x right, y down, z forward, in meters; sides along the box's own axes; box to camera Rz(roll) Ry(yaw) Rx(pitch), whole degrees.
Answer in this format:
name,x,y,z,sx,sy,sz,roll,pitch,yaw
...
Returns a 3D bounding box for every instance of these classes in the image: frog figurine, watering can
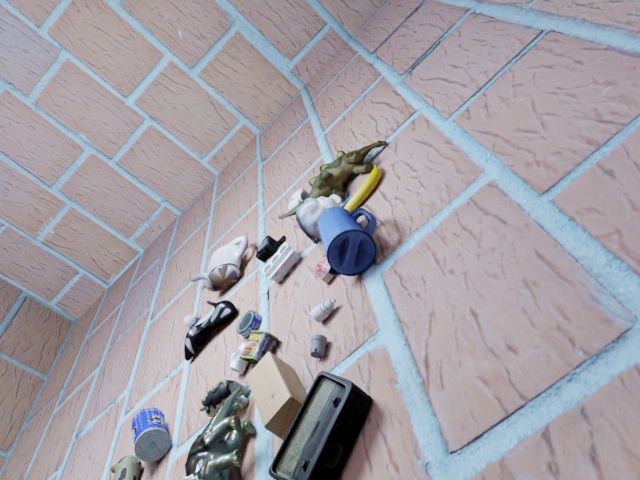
name,x,y,z,sx,sy,sz,roll,pitch,yaw
frog figurine,0.005,-0.084,1.660,0.159,0.121,0.140,-37,59,7
watering can,-0.408,0.122,2.052,0.344,0.103,0.229,-39,27,19
